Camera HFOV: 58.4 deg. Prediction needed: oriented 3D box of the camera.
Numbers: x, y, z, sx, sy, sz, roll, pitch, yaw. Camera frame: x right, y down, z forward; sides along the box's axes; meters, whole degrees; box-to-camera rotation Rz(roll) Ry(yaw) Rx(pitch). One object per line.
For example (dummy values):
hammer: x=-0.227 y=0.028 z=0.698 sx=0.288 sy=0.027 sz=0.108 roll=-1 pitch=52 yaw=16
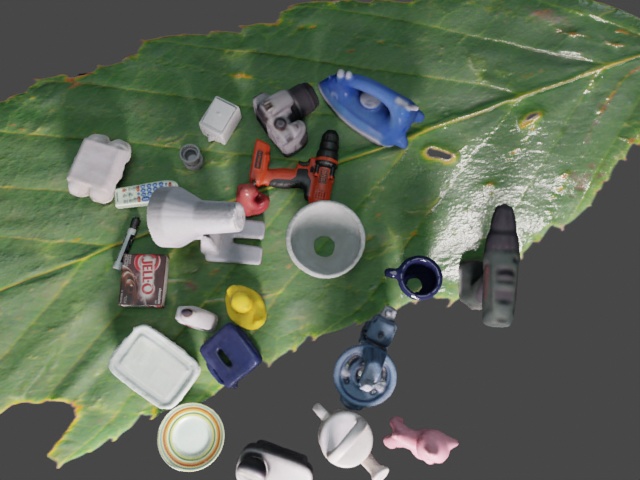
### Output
camera: x=-0.063 y=-0.285 z=1.275 sx=0.137 sy=0.101 sz=0.143 roll=-33 pitch=79 yaw=-9

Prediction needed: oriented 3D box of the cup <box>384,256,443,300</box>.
cup: x=0.188 y=0.084 z=1.193 sx=0.117 sy=0.095 sz=0.092 roll=9 pitch=76 yaw=1

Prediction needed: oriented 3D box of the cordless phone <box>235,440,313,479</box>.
cordless phone: x=-0.086 y=0.434 z=1.051 sx=0.147 sy=0.185 sz=0.094 roll=15 pitch=76 yaw=2

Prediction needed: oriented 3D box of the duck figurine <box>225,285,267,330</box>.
duck figurine: x=-0.155 y=0.135 z=1.175 sx=0.077 sy=0.086 sz=0.104 roll=-38 pitch=80 yaw=-10

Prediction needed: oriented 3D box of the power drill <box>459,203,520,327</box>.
power drill: x=0.339 y=0.063 z=1.145 sx=0.075 sy=0.208 sz=0.230 roll=3 pitch=76 yaw=-1

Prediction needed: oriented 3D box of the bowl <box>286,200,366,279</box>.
bowl: x=0.011 y=0.004 z=1.218 sx=0.167 sy=0.075 sz=0.167 roll=0 pitch=76 yaw=-2

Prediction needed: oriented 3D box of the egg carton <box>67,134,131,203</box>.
egg carton: x=-0.479 y=-0.156 z=1.246 sx=0.107 sy=0.069 sz=0.150 roll=16 pitch=76 yaw=3

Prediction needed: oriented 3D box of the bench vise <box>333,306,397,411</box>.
bench vise: x=0.090 y=0.221 z=1.092 sx=0.121 sy=0.220 sz=0.207 roll=5 pitch=76 yaw=0

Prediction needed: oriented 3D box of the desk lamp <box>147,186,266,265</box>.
desk lamp: x=-0.220 y=-0.030 z=1.148 sx=0.203 sy=0.213 sz=0.118 roll=4 pitch=76 yaw=0

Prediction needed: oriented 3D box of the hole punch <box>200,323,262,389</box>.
hole punch: x=-0.179 y=0.234 z=1.147 sx=0.101 sy=0.091 sz=0.108 roll=-38 pitch=80 yaw=-10

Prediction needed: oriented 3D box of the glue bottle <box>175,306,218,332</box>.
glue bottle: x=-0.249 y=0.150 z=1.123 sx=0.078 sy=0.173 sz=0.037 roll=10 pitch=76 yaw=1

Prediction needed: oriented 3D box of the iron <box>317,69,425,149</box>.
iron: x=0.106 y=-0.315 z=1.266 sx=0.258 sy=0.141 sz=0.119 roll=30 pitch=77 yaw=6

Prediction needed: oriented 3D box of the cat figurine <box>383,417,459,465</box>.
cat figurine: x=0.194 y=0.391 z=1.105 sx=0.127 sy=0.118 sz=0.067 roll=17 pitch=76 yaw=3

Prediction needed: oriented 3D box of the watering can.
watering can: x=0.055 y=0.374 z=1.066 sx=0.172 sy=0.194 sz=0.101 roll=23 pitch=76 yaw=4

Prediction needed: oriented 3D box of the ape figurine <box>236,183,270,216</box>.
ape figurine: x=-0.150 y=-0.093 z=1.229 sx=0.076 sy=0.092 sz=0.078 roll=-37 pitch=80 yaw=-10
